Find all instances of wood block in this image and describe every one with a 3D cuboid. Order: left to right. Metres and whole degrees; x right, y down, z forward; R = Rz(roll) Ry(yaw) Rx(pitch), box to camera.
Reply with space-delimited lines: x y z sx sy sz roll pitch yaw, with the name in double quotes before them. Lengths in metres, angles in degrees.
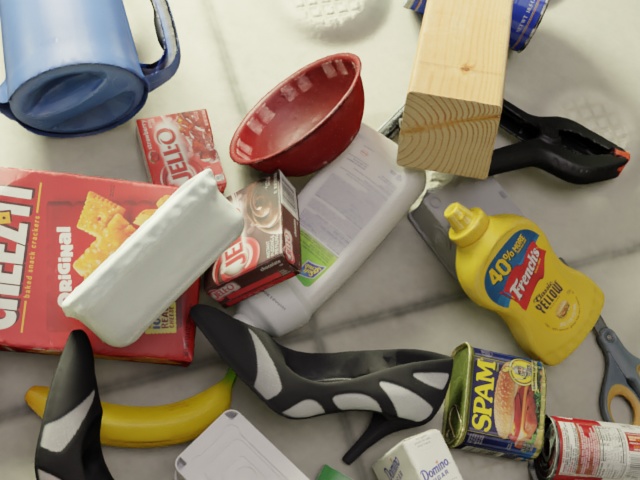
"wood block" 0.138 -0.165 1.075 0.091 0.090 0.206 10 43 6

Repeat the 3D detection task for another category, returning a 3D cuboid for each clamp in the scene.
"clamp" 0.233 -0.098 1.132 0.210 0.036 0.164 17 41 -10

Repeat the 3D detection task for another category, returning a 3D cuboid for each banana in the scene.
"banana" -0.165 0.157 0.971 0.197 0.037 0.069 -4 51 -15

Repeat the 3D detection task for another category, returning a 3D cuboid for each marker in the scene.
"marker" 0.090 -0.134 1.146 0.020 0.020 0.121 41 66 5

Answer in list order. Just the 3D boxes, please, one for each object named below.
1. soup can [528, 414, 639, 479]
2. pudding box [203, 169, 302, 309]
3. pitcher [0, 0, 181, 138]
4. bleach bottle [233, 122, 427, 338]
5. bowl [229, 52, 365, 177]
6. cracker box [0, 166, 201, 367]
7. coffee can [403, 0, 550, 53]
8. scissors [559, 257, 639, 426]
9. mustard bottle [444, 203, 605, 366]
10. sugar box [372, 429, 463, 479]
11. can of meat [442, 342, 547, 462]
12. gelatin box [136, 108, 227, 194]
"soup can" 0.260 0.206 1.023 0.102 0.069 0.068 8 68 -10
"pudding box" -0.064 -0.001 1.007 0.090 0.039 0.113 -25 41 22
"pitcher" -0.245 -0.235 1.057 0.149 0.145 0.243 9 59 -46
"bleach bottle" -0.007 0.001 1.049 0.103 0.068 0.250 37 70 17
"bowl" -0.012 -0.114 1.065 0.055 0.162 0.162 50 63 -26
"cracker box" -0.216 0.025 0.978 0.213 0.072 0.164 7 77 -10
"coffee can" 0.175 -0.279 1.175 0.140 0.103 0.102 21 66 -4
"scissors" 0.287 0.118 1.091 0.096 0.016 0.202 -39 81 -23
"mustard bottle" 0.189 0.031 1.042 0.191 0.058 0.096 42 82 -20
"sugar box" 0.111 0.262 0.941 0.048 0.093 0.176 -15 71 -22
"can of meat" 0.169 0.158 1.029 0.084 0.057 0.102 13 67 -10
"gelatin box" -0.140 -0.083 1.071 0.073 0.030 0.089 -11 72 -16
